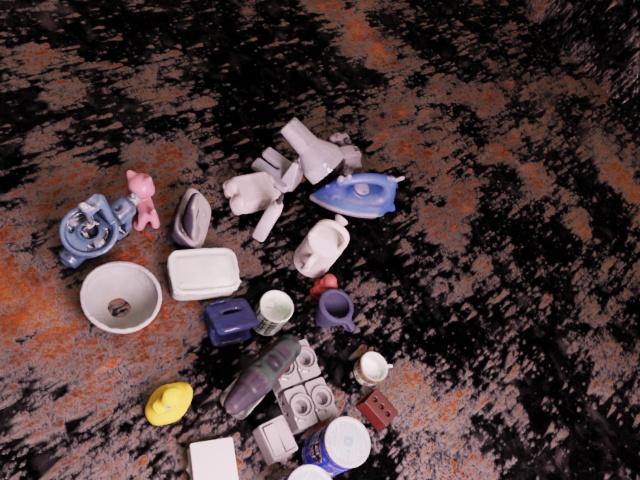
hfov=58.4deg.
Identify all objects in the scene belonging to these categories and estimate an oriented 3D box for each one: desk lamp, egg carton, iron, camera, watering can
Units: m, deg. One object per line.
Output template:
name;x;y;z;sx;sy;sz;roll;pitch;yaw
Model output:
desk lamp;-0.059;-0.221;1.550;0.203;0.213;0.118;36;52;-1
egg carton;-0.179;-0.123;1.523;0.151;0.069;0.107;-17;69;-32
iron;0.111;-0.148;1.632;0.259;0.141;0.118;1;60;-25
camera;0.044;-0.246;1.686;0.137;0.100;0.143;-13;67;-31
watering can;0.011;0.004;1.457;0.101;0.193;0.173;19;54;-14

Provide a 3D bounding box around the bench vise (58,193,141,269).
bench vise;-0.481;-0.057;1.243;0.121;0.219;0.207;26;53;-8

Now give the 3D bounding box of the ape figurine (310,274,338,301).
ape figurine;0.017;0.116;1.454;0.078;0.092;0.076;-15;68;-32

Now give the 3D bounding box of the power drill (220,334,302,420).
power drill;-0.137;0.300;1.193;0.075;0.208;0.230;42;52;4

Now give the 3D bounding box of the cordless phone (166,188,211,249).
cordless phone;-0.297;-0.074;1.363;0.094;0.185;0.147;16;55;-16

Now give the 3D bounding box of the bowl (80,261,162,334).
bowl;-0.431;0.134;1.240;0.168;0.074;0.167;12;56;-19

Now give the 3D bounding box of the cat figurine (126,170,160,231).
cat figurine;-0.420;-0.103;1.365;0.067;0.117;0.127;-15;68;-32

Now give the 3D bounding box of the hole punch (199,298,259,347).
hole punch;-0.207;0.179;1.309;0.109;0.091;0.101;-10;65;-30

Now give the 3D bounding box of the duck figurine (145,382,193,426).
duck figurine;-0.305;0.327;1.174;0.105;0.086;0.077;-33;78;-36

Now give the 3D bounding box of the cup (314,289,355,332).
cup;0.034;0.189;1.416;0.092;0.095;0.117;-32;77;-36

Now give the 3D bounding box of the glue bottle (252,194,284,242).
glue bottle;-0.121;-0.066;1.450;0.037;0.173;0.078;31;52;-5
